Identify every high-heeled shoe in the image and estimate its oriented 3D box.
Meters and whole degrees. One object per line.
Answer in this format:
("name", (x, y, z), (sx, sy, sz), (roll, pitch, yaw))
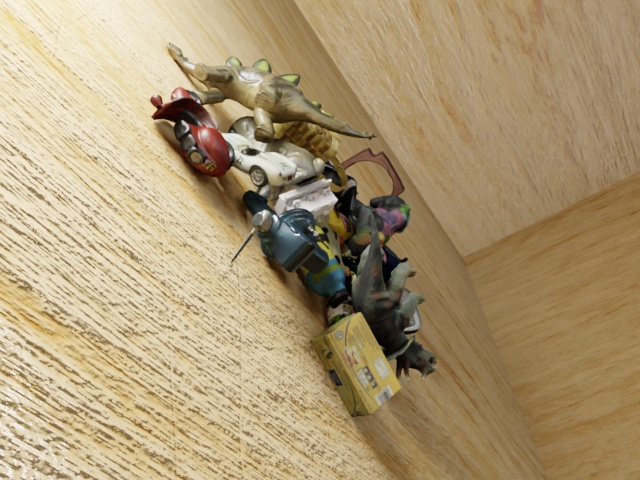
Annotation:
("high-heeled shoe", (0.011, -0.162, 1.442), (0.145, 0.086, 0.249), (20, 27, -24))

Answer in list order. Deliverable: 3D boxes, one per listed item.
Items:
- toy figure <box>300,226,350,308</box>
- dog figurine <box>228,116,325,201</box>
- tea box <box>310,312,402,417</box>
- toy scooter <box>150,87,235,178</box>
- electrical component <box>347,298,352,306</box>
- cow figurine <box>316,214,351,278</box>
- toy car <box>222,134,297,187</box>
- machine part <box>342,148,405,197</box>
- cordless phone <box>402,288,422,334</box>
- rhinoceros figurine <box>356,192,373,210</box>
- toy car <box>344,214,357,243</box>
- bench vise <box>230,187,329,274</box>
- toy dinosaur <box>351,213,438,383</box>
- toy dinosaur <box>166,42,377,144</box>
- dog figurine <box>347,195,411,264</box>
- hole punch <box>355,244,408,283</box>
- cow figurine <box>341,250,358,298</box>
("toy figure", (0.000, 0.051, 1.121), (0.180, 0.089, 0.082), (54, -26, 17))
("dog figurine", (-0.093, -0.196, 1.142), (0.121, 0.172, 0.190), (3, 67, -81))
("tea box", (0.068, 0.236, 1.025), (0.098, 0.068, 0.169), (-25, 86, -38))
("toy scooter", (-0.226, -0.191, 0.923), (0.184, 0.075, 0.135), (61, 18, 10))
("electrical component", (0.044, 0.129, 1.202), (0.063, 0.021, 0.094), (29, -12, 46))
("cow figurine", (-0.003, -0.004, 1.231), (0.127, 0.085, 0.195), (41, 31, -49))
("toy car", (-0.135, -0.153, 0.999), (0.202, 0.056, 0.073), (29, 30, 24))
("machine part", (0.142, -0.166, 1.655), (0.201, 0.201, 0.087), (58, 16, -9))
("cordless phone", (0.195, 0.179, 1.486), (0.184, 0.089, 0.147), (36, 31, -44))
("rhinoceros figurine", (0.118, -0.065, 1.593), (0.190, 0.112, 0.073), (48, -1, -5))
("toy car", (0.080, -0.072, 1.535), (0.202, 0.089, 0.053), (63, 16, 3))
("bench vise", (-0.084, -0.026, 1.004), (0.223, 0.129, 0.241), (19, 24, -50))
("toy dinosaur", (0.132, 0.148, 1.163), (0.404, 0.131, 0.192), (58, 49, -33))
("toy dinosaur", (-0.100, -0.297, 1.124), (0.471, 0.105, 0.198), (28, 38, -4))
("dog figurine", (0.160, -0.024, 1.392), (0.219, 0.192, 0.108), (-100, 170, -66))
("hole punch", (0.163, 0.082, 1.471), (0.115, 0.142, 0.092), (42, 21, -13))
("cow figurine", (0.067, 0.077, 1.292), (0.098, 0.068, 0.167), (52, 4, -37))
